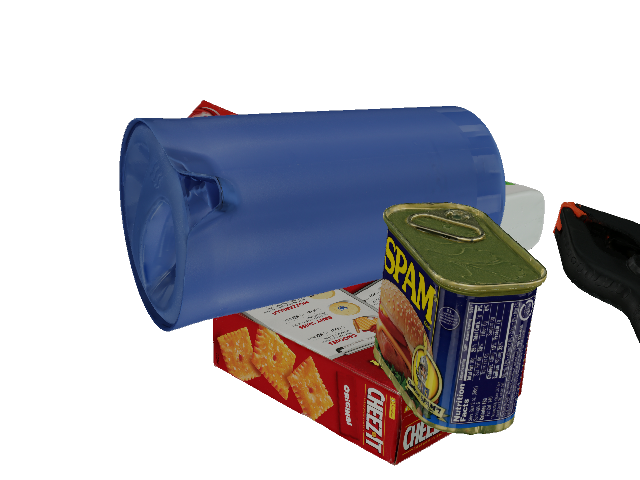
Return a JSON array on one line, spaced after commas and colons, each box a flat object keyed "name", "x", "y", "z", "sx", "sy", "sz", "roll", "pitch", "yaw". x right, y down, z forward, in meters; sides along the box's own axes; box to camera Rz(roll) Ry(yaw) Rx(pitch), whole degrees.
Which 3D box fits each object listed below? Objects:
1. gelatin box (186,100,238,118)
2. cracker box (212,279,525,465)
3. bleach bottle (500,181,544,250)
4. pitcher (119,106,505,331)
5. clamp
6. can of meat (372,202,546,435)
[{"name": "gelatin box", "x": -0.097, "y": -0.092, "z": 1.040, "sx": 0.089, "sy": 0.073, "sz": 0.030, "roll": 25, "pitch": -37, "yaw": 15}, {"name": "cracker box", "x": 0.038, "y": 0.091, "z": 0.892, "sx": 0.163, "sy": 0.072, "sz": 0.214, "roll": -19, "pitch": 30, "yaw": -41}, {"name": "bleach bottle", "x": 0.101, "y": -0.048, "z": 1.082, "sx": 0.102, "sy": 0.068, "sz": 0.251, "roll": -14, "pitch": 25, "yaw": -37}, {"name": "pitcher", "x": -0.008, "y": -0.024, "z": 0.716, "sx": 0.242, "sy": 0.145, "sz": 0.149, "roll": -9, "pitch": 36, "yaw": -25}, {"name": "clamp", "x": 0.232, "y": 0.030, "z": 0.728, "sx": 0.120, "sy": 0.039, "sz": 0.172, "roll": -7, "pitch": 43, "yaw": -28}, {"name": "can of meat", "x": 0.066, "y": 0.038, "z": 0.542, "sx": 0.057, "sy": 0.084, "sz": 0.102, "roll": -3, "pitch": 24, "yaw": -17}]
